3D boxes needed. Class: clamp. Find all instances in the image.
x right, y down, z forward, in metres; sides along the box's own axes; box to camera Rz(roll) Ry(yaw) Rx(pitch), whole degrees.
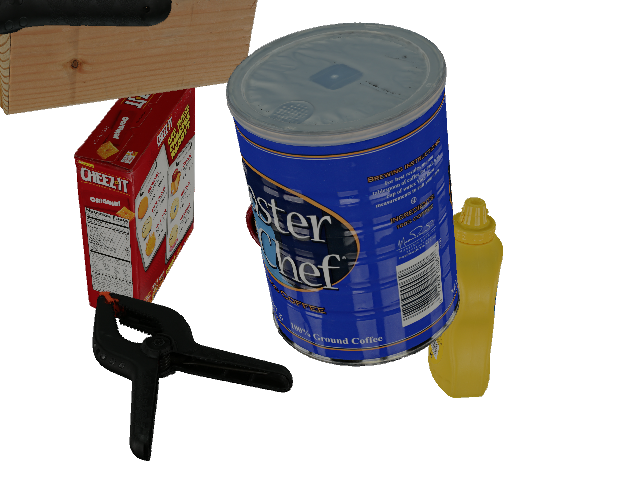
[{"bbox_3d":[-0.177,-0.140,0.602,0.171,0.039,0.120,-7,23,-14],"label":"clamp"},{"bbox_3d":[-0.137,0.107,0.986,0.164,0.036,0.210,-16,39,-30],"label":"clamp"}]

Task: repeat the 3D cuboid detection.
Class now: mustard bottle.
[{"bbox_3d":[0.136,0.047,0.999,0.058,0.192,0.096,-1,32,-3],"label":"mustard bottle"}]

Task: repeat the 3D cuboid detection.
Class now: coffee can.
[{"bbox_3d":[0.016,-0.023,0.534,0.103,0.140,0.103,-6,37,4],"label":"coffee can"}]

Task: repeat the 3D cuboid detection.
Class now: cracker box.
[{"bbox_3d":[-0.193,-0.047,1.136,0.072,0.214,0.164,14,44,9],"label":"cracker box"}]

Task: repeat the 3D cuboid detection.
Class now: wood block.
[{"bbox_3d":[-0.164,-0.173,0.851,0.205,0.091,0.090,-14,45,-32],"label":"wood block"}]

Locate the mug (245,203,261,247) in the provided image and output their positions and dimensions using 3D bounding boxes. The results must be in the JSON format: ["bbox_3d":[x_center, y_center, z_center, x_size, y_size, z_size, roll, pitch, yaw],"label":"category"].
[{"bbox_3d":[-0.001,0.008,0.744,0.117,0.093,0.081,26,-36,11],"label":"mug"}]
